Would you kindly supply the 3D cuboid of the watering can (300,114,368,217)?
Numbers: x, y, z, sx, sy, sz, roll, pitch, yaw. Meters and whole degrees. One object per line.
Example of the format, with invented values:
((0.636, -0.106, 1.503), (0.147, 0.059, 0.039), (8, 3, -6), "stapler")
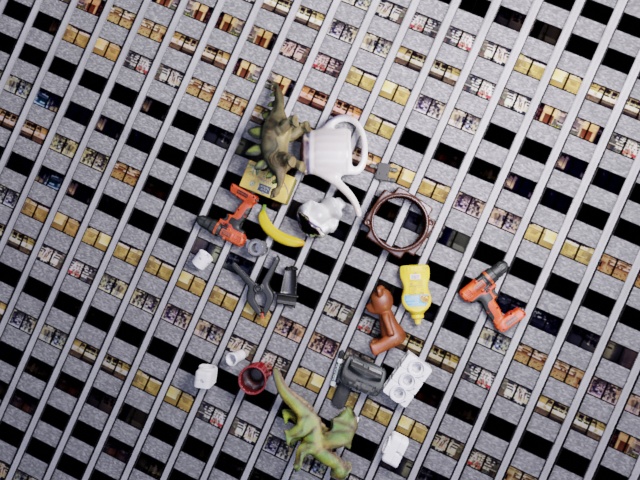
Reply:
((0.044, -0.247, 1.687), (0.224, 0.103, 0.351), (0, 80, 5), "watering can")

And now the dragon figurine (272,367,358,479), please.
((0.000, 0.591, 1.658), (0.243, 0.122, 0.409), (-13, 93, 2), "dragon figurine")

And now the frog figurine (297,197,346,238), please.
((0.005, -0.086, 1.709), (0.138, 0.120, 0.162), (35, 56, 12), "frog figurine")
